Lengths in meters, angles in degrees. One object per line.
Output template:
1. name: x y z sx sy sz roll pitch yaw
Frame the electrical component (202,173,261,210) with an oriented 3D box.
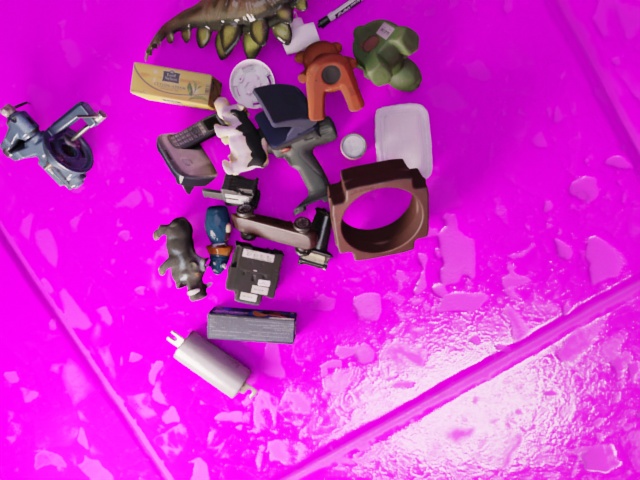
1. electrical component: -0.194 -0.109 1.183 0.119 0.074 0.048 8 63 5

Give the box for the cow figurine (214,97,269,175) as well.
1. cow figurine: -0.165 -0.223 1.117 0.098 0.068 0.167 -13 87 9

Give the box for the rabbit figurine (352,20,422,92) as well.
1. rabbit figurine: 0.138 -0.362 1.112 0.159 0.170 0.121 39 97 40

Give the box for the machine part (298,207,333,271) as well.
1. machine part: -0.002 -0.004 1.209 0.084 0.039 0.138 13 99 10

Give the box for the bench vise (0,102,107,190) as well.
1. bench vise: -0.563 -0.230 1.160 0.241 0.129 0.223 -28 103 24

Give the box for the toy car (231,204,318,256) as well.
1. toy car: -0.099 -0.026 1.176 0.202 0.053 0.089 15 140 18

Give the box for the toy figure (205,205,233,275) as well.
1. toy figure: -0.227 0.001 1.210 0.058 0.064 0.154 -9 104 -35

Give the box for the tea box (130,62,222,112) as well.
1. tea box: -0.306 -0.327 1.156 0.170 0.098 0.068 11 97 3

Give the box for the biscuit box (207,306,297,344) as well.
1. biscuit box: -0.155 0.194 1.228 0.203 0.059 0.062 4 99 2

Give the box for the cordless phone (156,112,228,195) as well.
1. cordless phone: -0.247 -0.199 1.166 0.184 0.088 0.147 -33 62 -7

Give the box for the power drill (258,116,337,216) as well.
1. power drill: -0.059 -0.161 1.177 0.232 0.086 0.207 -20 87 3

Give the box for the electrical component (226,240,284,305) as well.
1. electrical component: -0.150 0.077 1.205 0.115 0.058 0.134 14 97 -9

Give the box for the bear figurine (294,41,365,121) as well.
1. bear figurine: 0.012 -0.336 1.107 0.120 0.196 0.131 -15 115 -2

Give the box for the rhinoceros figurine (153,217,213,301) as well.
1. rhinoceros figurine: -0.299 0.043 1.197 0.112 0.073 0.190 -13 92 22

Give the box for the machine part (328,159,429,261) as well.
1. machine part: 0.121 -0.062 1.124 0.202 0.087 0.200 -10 131 1

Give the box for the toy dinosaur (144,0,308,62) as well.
1. toy dinosaur: -0.172 -0.480 1.113 0.472 0.105 0.198 -5 92 21

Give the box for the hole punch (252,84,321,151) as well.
1. hole punch: -0.071 -0.264 1.104 0.116 0.092 0.142 -26 63 -10

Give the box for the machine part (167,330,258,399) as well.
1. machine part: -0.247 0.284 1.235 0.243 0.079 0.079 36 97 -1
